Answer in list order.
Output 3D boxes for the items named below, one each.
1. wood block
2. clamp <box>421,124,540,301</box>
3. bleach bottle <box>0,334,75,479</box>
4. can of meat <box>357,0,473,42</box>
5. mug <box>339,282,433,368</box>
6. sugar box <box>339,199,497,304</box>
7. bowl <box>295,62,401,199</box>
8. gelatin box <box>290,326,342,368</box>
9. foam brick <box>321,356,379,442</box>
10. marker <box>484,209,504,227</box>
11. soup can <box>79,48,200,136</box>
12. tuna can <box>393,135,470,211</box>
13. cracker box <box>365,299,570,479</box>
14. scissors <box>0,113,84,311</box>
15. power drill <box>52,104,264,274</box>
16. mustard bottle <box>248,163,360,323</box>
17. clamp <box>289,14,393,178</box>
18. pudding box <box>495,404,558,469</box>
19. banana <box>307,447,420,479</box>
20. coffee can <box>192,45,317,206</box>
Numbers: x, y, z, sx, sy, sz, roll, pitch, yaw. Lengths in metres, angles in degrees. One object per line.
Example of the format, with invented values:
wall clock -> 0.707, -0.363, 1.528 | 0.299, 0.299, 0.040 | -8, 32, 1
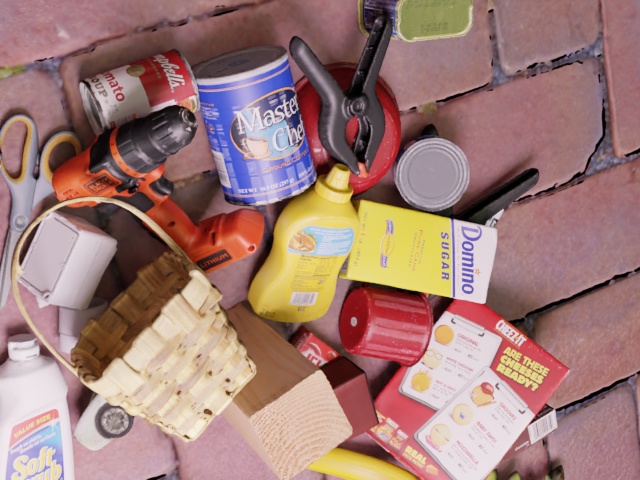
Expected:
wood block -> -0.062, 0.156, 1.139 | 0.090, 0.206, 0.091 | -33, 118, -15
clamp -> 0.171, -0.022, 1.296 | 0.164, 0.036, 0.210 | 13, 100, -18
bleach bottle -> -0.311, 0.222, 1.118 | 0.102, 0.068, 0.251 | -7, 106, -25
can of meat -> 0.105, -0.250, 1.169 | 0.102, 0.084, 0.057 | -11, 110, -24
mug -> 0.076, 0.088, 1.266 | 0.081, 0.093, 0.117 | 11, 69, -25
sugar box -> 0.115, 0.014, 1.238 | 0.176, 0.048, 0.093 | 10, 89, -14
bowl -> 0.033, -0.115, 1.192 | 0.161, 0.055, 0.162 | -8, 109, -24
gelatin box -> -0.010, 0.156, 1.269 | 0.089, 0.030, 0.073 | 41, 84, -31
foam brick -> 0.028, 0.186, 1.249 | 0.051, 0.053, 0.078 | -27, 118, -20
marker -> 0.194, 0.011, 1.334 | 0.020, 0.020, 0.121 | 26, 93, -31
soup can -> -0.180, -0.143, 1.066 | 0.102, 0.069, 0.068 | -23, 115, -19
tuna can -> 0.128, -0.078, 1.235 | 0.086, 0.034, 0.086 | -1, 104, -3
cracker box -> 0.173, 0.194, 1.307 | 0.164, 0.072, 0.213 | 38, 85, 10
scissors -> -0.285, -0.029, 1.078 | 0.096, 0.016, 0.202 | -7, 109, -25
power drill -> -0.143, -0.046, 1.052 | 0.187, 0.185, 0.057 | 40, 44, -33
mustard bottle -> -0.008, 0.001, 1.171 | 0.096, 0.058, 0.192 | 4, 124, -30
clamp -> 0.022, -0.147, 1.120 | 0.120, 0.039, 0.171 | -7, 108, -22
pudding box -> 0.237, 0.240, 1.387 | 0.113, 0.090, 0.039 | -25, 118, -20
banana -> 0.049, 0.280, 1.304 | 0.198, 0.069, 0.037 | 18, 83, 2
coffee can -> -0.068, -0.119, 1.110 | 0.102, 0.103, 0.140 | -23, 115, -20
